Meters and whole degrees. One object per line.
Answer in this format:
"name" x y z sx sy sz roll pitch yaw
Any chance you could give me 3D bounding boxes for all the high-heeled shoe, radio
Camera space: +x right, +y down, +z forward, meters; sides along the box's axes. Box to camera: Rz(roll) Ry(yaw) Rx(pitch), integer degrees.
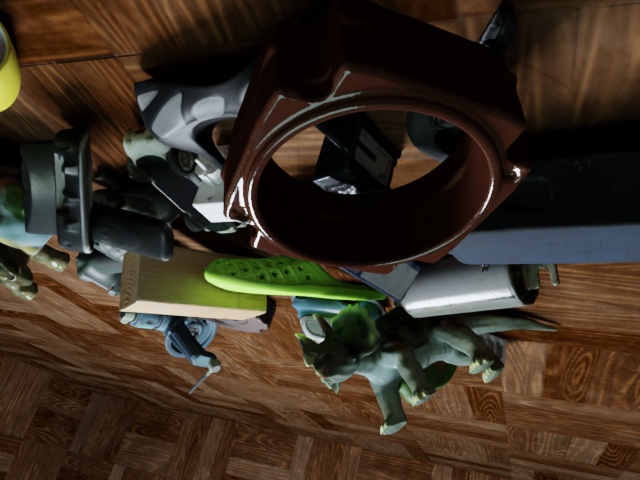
"high-heeled shoe" -0.079 -0.157 0.476 0.145 0.086 0.248 49 130 2
"radio" 0.229 -0.024 0.497 0.230 0.073 0.131 -4 163 31

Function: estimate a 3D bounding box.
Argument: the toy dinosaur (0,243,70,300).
"toy dinosaur" -0.527 0.011 0.876 0.472 0.105 0.198 18 158 41

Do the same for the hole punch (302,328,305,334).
"hole punch" 0.026 0.186 1.013 0.116 0.092 0.142 -26 168 -4

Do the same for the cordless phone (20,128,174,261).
"cordless phone" -0.249 -0.050 0.626 0.184 0.146 0.089 13 -162 23

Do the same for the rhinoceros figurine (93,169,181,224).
"rhinoceros figurine" -0.276 -0.045 0.763 0.190 0.073 0.112 -8 152 37

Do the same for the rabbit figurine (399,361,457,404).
"rabbit figurine" 0.165 0.213 0.959 0.121 0.159 0.170 15 170 -21

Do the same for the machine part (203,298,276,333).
"machine part" -0.175 0.127 1.047 0.179 0.056 0.179 13 154 6

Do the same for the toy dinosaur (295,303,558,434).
"toy dinosaur" 0.149 0.149 0.809 0.405 0.192 0.131 -17 146 -26

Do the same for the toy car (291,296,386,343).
"toy car" 0.025 0.136 0.909 0.162 0.103 0.109 2 149 20

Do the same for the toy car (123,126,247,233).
"toy car" -0.161 -0.068 0.669 0.074 0.056 0.201 -6 148 23

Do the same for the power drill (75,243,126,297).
"power drill" -0.322 0.051 0.953 0.207 0.086 0.231 -7 145 43

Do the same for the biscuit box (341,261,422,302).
"biscuit box" 0.033 0.007 0.683 0.202 0.059 0.063 32 179 -27

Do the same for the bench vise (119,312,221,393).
"bench vise" -0.288 0.189 1.105 0.241 0.129 0.223 37 180 40

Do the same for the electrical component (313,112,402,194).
"electrical component" 0.026 -0.082 0.523 0.048 0.075 0.119 -13 146 44

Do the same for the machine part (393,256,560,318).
"machine part" 0.188 0.055 0.699 0.079 0.079 0.243 33 148 -31

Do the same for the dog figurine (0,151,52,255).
"dog figurine" -0.452 -0.082 0.716 0.219 0.108 0.192 37 172 -27

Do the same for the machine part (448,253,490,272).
"machine part" 0.143 -0.001 0.648 0.139 0.039 0.084 15 148 32

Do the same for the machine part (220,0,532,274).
"machine part" 0.037 -0.061 0.412 0.201 0.087 0.201 13 140 -19
